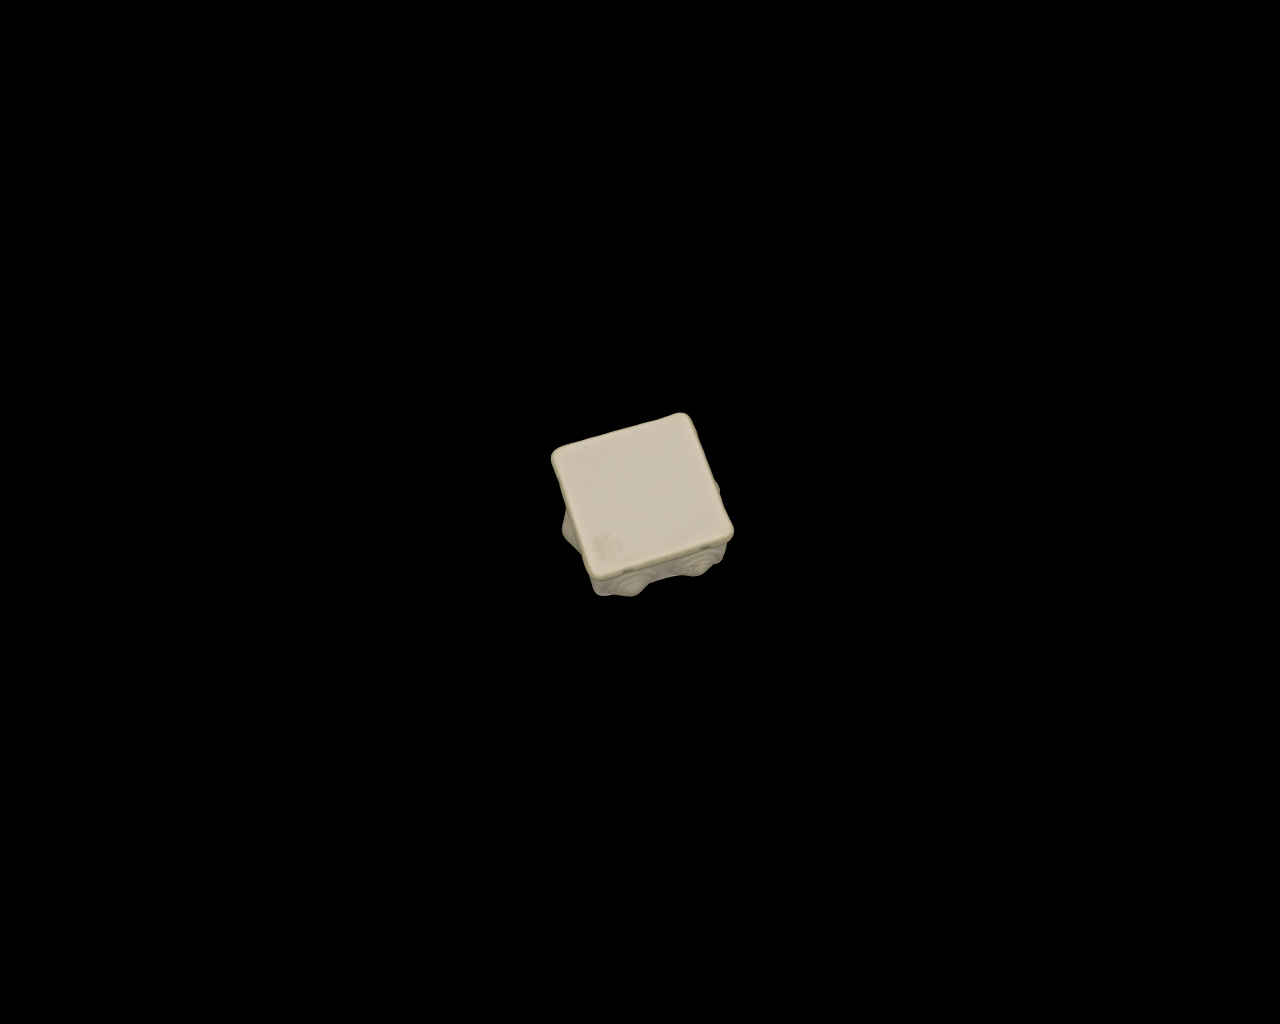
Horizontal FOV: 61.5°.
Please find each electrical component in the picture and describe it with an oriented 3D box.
[{"bbox_3d":[0.001,-0.003,0.650,0.100,0.100,0.048,-17,-22,-7],"label":"electrical component"}]
